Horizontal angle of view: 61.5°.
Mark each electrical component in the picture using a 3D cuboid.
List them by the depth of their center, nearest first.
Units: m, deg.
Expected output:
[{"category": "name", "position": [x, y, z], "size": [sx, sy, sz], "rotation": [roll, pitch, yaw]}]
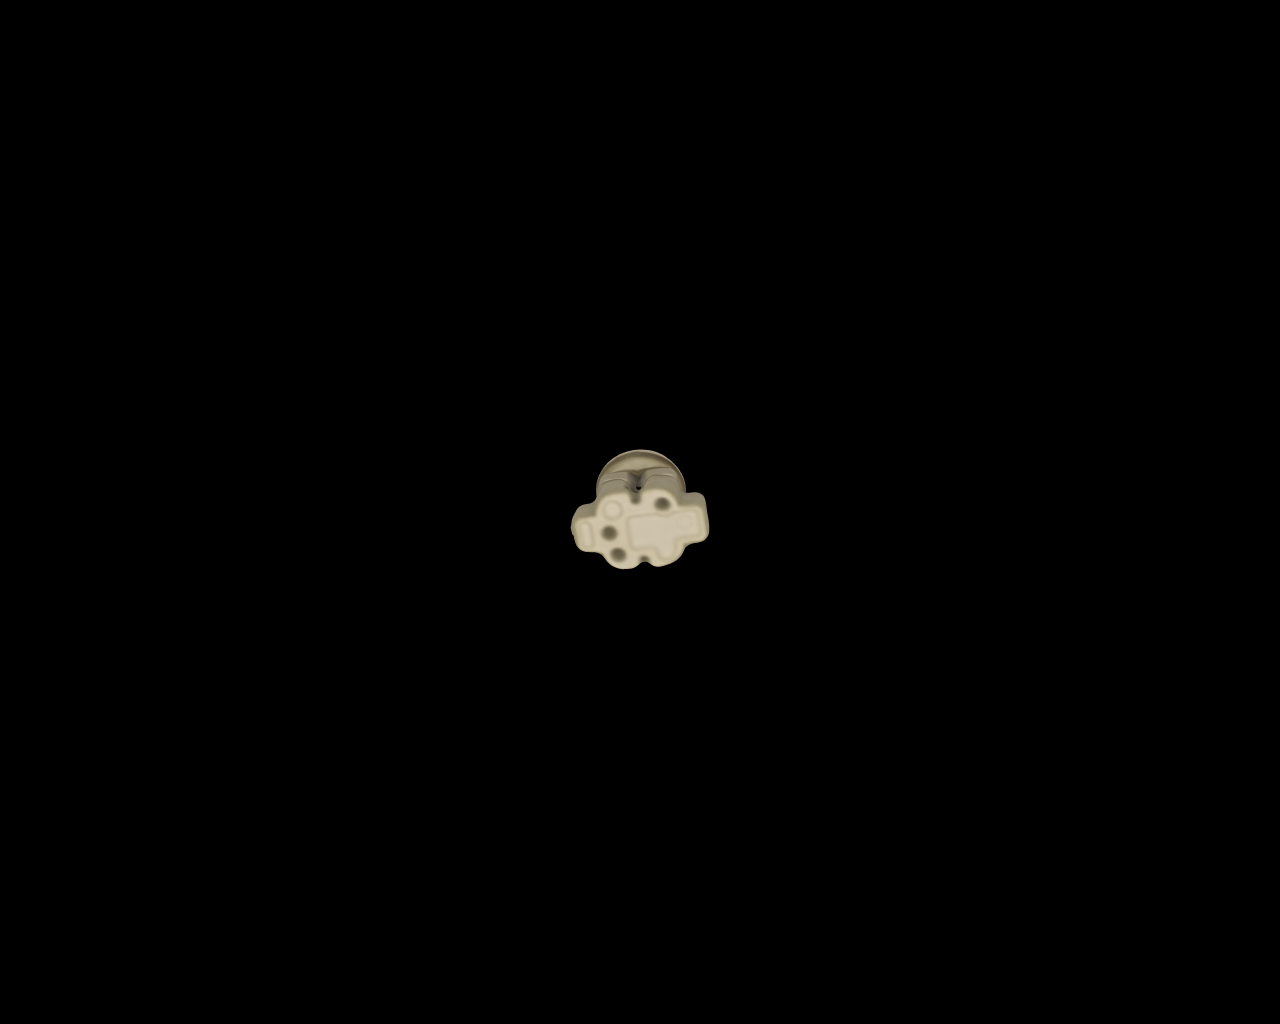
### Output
[{"category": "electrical component", "position": [0.001, -0.003, 0.650], "size": [0.078, 0.058, 0.057], "rotation": [-6, 27, 3]}]
